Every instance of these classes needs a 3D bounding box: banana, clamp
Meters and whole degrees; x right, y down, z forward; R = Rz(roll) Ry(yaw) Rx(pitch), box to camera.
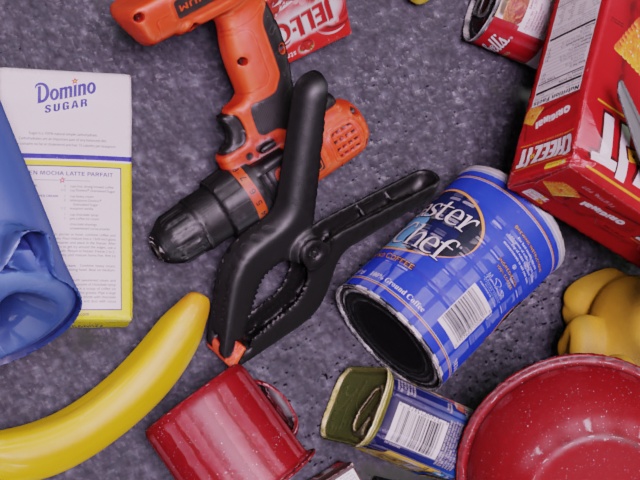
[{"bbox_3d":[-0.150,0.108,0.717,0.197,0.037,0.069,-31,133,-25],"label":"banana"},{"bbox_3d":[-0.005,0.001,0.767,0.164,0.036,0.210,25,98,-44],"label":"clamp"}]

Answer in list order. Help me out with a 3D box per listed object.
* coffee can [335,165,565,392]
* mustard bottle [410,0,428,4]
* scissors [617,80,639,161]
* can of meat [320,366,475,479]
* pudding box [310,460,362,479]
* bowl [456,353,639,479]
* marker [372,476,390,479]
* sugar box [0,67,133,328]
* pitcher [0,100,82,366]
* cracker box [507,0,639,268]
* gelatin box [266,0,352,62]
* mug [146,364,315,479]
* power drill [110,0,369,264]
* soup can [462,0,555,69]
[{"bbox_3d":[0.096,0.027,0.783,0.140,0.103,0.103,-42,94,-20],"label":"coffee can"},{"bbox_3d":[0.054,-0.289,0.854,0.096,0.058,0.191,-41,93,-17],"label":"mustard bottle"},{"bbox_3d":[0.222,0.002,0.707,0.096,0.016,0.201,-41,103,-16],"label":"scissors"},{"bbox_3d":[0.059,0.131,0.754,0.084,0.102,0.057,25,77,-14],"label":"can of meat"},{"bbox_3d":[0.010,0.227,0.754,0.090,0.039,0.113,-29,91,-20],"label":"pudding box"},{"bbox_3d":[0.172,0.157,0.688,0.162,0.055,0.162,0,104,-2],"label":"bowl"},{"bbox_3d":[0.090,0.194,0.795,0.121,0.020,0.020,13,76,-14],"label":"marker"},{"bbox_3d":[-0.178,-0.028,0.741,0.093,0.048,0.176,2,76,-15],"label":"sugar box"},{"bbox_3d":[-0.253,-0.037,0.663,0.149,0.145,0.243,-21,69,-8],"label":"pitcher"},{"bbox_3d":[0.241,-0.101,0.783,0.164,0.072,0.213,28,66,-23],"label":"cracker box"},{"bbox_3d":[-0.023,-0.175,0.804,0.089,0.030,0.073,-27,129,-19],"label":"gelatin box"},{"bbox_3d":[-0.057,0.134,0.731,0.081,0.093,0.117,54,39,4],"label":"mug"},{"bbox_3d":[-0.070,-0.095,0.747,0.184,0.057,0.187,-35,120,-17],"label":"power drill"},{"bbox_3d":[0.176,-0.175,0.866,0.102,0.069,0.068,19,75,-14],"label":"soup can"}]
